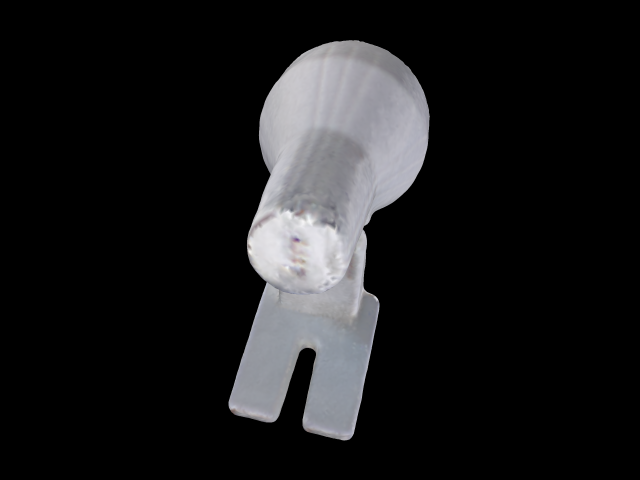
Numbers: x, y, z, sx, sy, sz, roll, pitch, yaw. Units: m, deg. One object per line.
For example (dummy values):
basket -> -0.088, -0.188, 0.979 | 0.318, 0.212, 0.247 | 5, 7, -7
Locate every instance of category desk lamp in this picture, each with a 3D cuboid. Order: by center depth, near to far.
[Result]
desk lamp -> 0.004, 0.001, 0.400 | 0.118, 0.214, 0.203 | 9, 54, 7
